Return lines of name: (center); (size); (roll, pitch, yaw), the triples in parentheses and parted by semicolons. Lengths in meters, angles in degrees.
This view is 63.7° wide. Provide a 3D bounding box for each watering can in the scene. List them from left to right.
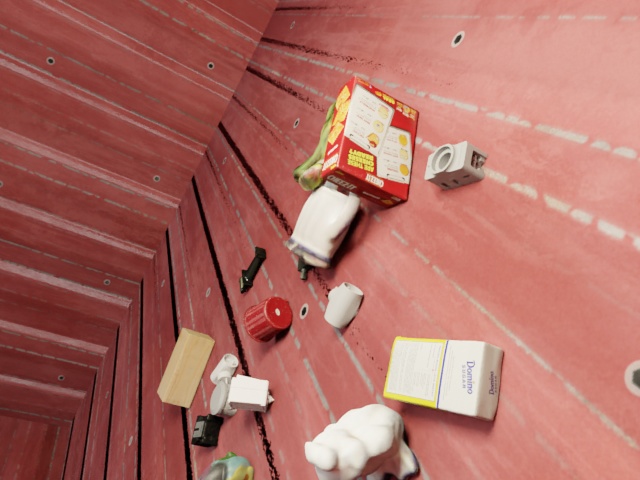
watering can: (0.004, -0.059, 1.164); (0.103, 0.224, 0.350); (26, 2, -18)

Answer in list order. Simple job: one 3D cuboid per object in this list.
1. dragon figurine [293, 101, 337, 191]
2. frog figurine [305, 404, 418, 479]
dragon figurine: (0.016, -0.235, 1.220); (0.240, 0.121, 0.419); (-38, 19, 22)
frog figurine: (0.044, 0.287, 0.726); (0.158, 0.125, 0.136); (25, -25, -26)
